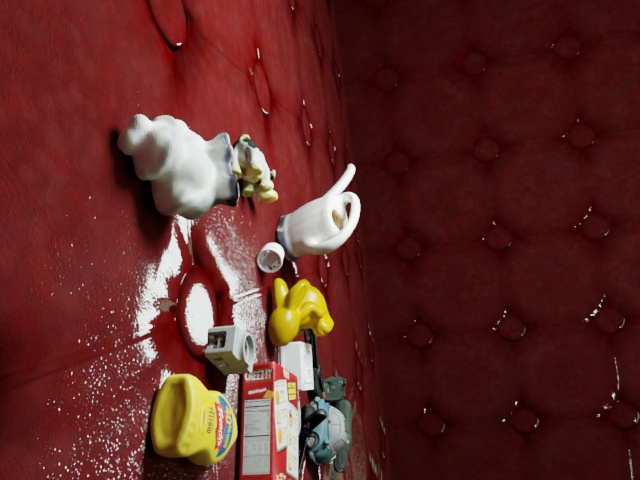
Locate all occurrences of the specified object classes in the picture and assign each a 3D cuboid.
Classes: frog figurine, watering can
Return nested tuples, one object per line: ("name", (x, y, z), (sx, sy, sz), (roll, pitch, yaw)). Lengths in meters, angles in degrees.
("frog figurine", (-0.203, -0.100, 0.700), (0.159, 0.122, 0.138), (9, 81, -41))
("watering can", (0.004, -0.066, 1.318), (0.102, 0.223, 0.356), (56, 24, -28))
